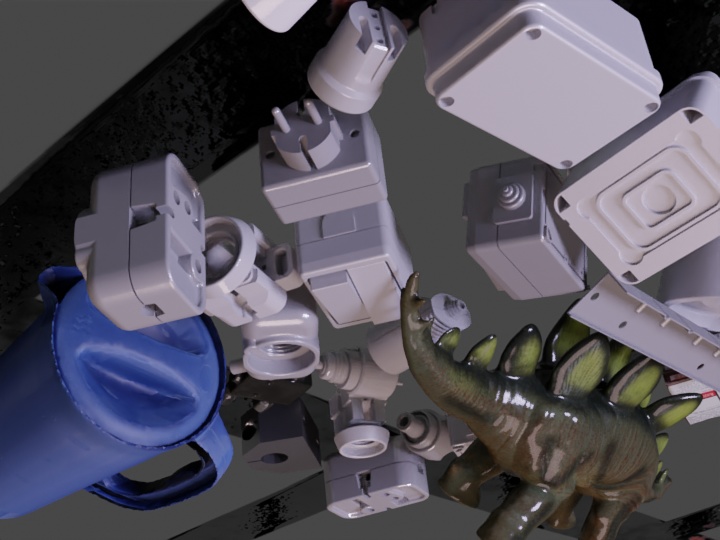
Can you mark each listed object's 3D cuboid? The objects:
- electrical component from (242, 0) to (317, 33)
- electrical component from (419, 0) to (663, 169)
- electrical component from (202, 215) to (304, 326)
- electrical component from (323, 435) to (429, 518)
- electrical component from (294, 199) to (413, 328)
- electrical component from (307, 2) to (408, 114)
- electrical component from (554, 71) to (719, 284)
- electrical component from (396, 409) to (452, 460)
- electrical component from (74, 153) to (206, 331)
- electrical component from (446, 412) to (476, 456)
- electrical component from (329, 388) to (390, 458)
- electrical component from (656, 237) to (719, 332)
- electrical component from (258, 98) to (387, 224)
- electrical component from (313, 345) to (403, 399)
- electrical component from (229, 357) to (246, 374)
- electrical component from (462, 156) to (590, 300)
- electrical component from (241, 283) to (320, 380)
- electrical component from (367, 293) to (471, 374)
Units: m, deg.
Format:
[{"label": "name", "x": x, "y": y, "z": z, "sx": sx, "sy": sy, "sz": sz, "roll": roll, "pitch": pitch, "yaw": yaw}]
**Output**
[{"label": "electrical component", "x": -0.026, "y": -0.143, "z": 0.500, "sx": 0.055, "sy": 0.045, "sz": 0.045, "roll": -26, "pitch": 144, "yaw": 28}, {"label": "electrical component", "x": 0.095, "y": -0.109, "z": 0.566, "sx": 0.113, "sy": 0.057, "sz": 0.078, "roll": 20, "pitch": 140, "yaw": -36}, {"label": "electrical component", "x": -0.085, "y": -0.001, "z": 0.709, "sx": 0.078, "sy": 0.058, "sz": 0.057, "roll": -18, "pitch": 149, "yaw": 19}, {"label": "electrical component", "x": 0.014, "y": 0.198, "z": 1.046, "sx": 0.095, "sy": 0.059, "sz": 0.054, "roll": -19, "pitch": 146, "yaw": 20}, {"label": "electrical component", "x": 0.000, "y": 0.000, "z": 0.721, "sx": 0.062, "sy": 0.061, "sz": 0.096, "roll": -13, "pitch": 148, "yaw": 11}, {"label": "electrical component", "x": -0.001, "y": -0.111, "z": 0.563, "sx": 0.040, "sy": 0.040, "sz": 0.046, "roll": 11, "pitch": 138, "yaw": -26}, {"label": "electrical component", "x": 0.183, "y": -0.055, "z": 0.641, "sx": 0.078, "sy": 0.057, "sz": 0.113, "roll": 46, "pitch": 130, "yaw": -8}, {"label": "electrical component", "x": 0.058, "y": 0.148, "z": 0.988, "sx": 0.043, "sy": 0.043, "sz": 0.062, "roll": -26, "pitch": 142, "yaw": 28}, {"label": "electrical component", "x": -0.130, "y": -0.016, "z": 0.639, "sx": 0.059, "sy": 0.095, "sz": 0.053, "roll": -13, "pitch": 148, "yaw": 12}, {"label": "electrical component", "x": 0.115, "y": 0.137, "z": 0.964, "sx": 0.062, "sy": 0.061, "sz": 0.096, "roll": -14, "pitch": 148, "yaw": 13}, {"label": "electrical component", "x": 0.000, "y": 0.131, "z": 0.938, "sx": 0.048, "sy": 0.055, "sz": 0.066, "roll": 9, "pitch": 145, "yaw": -23}, {"label": "electrical component", "x": 0.269, "y": 0.004, "z": 0.768, "sx": 0.108, "sy": 0.060, "sz": 0.108, "roll": 8, "pitch": 166, "yaw": 2}, {"label": "electrical component", "x": -0.027, "y": -0.071, "z": 0.613, "sx": 0.066, "sy": 0.047, "sz": 0.076, "roll": -13, "pitch": 148, "yaw": 11}, {"label": "electrical component", "x": -0.005, "y": 0.081, "z": 0.870, "sx": 0.078, "sy": 0.040, "sz": 0.040, "roll": 11, "pitch": 144, "yaw": -26}, {"label": "electrical component", "x": -0.074, "y": 0.070, "z": 0.847, "sx": 0.061, "sy": 0.035, "sz": 0.035, "roll": -14, "pitch": 148, "yaw": 18}, {"label": "electrical component", "x": 0.103, "y": -0.028, "z": 0.688, "sx": 0.061, "sy": 0.061, "sz": 0.096, "roll": -9, "pitch": 151, "yaw": 29}, {"label": "electrical component", "x": -0.058, "y": 0.039, "z": 0.774, "sx": 0.054, "sy": 0.059, "sz": 0.095, "roll": -3, "pitch": 148, "yaw": -5}, {"label": "electrical component", "x": 0.048, "y": 0.044, "z": 0.818, "sx": 0.043, "sy": 0.043, "sz": 0.081, "roll": 22, "pitch": 138, "yaw": -38}]
